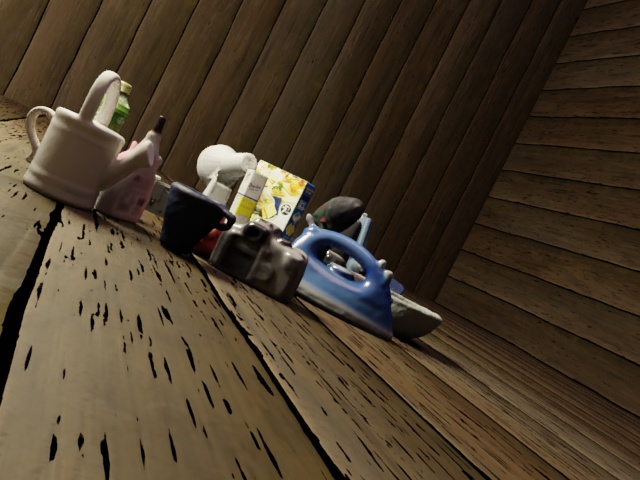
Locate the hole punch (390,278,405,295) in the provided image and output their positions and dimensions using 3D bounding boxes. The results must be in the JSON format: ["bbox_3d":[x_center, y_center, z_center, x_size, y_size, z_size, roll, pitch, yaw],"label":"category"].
[{"bbox_3d":[0.156,0.135,1.464,0.108,0.091,0.101,27,2,10],"label":"hole punch"}]

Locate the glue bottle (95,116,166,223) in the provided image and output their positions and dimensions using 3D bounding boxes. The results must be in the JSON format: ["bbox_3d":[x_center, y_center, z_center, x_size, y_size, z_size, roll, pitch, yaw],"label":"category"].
[{"bbox_3d":[-0.279,-0.113,0.887,0.037,0.173,0.078,27,2,24],"label":"glue bottle"}]

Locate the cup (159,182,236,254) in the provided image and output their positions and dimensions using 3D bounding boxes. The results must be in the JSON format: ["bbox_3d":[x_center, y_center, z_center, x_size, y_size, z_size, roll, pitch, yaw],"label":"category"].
[{"bbox_3d":[-0.186,-0.021,0.851,0.117,0.095,0.092,27,2,21],"label":"cup"}]

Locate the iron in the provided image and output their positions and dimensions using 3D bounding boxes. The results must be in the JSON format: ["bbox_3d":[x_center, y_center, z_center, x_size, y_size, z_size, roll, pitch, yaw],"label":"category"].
[{"bbox_3d":[0.045,0.063,1.051,0.258,0.141,0.119,27,2,13],"label":"iron"}]

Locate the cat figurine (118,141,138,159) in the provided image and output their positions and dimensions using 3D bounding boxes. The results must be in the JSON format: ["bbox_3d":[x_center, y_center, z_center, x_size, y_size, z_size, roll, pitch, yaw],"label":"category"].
[{"bbox_3d":[-0.333,-0.112,0.993,0.067,0.118,0.127,26,2,-14],"label":"cat figurine"}]

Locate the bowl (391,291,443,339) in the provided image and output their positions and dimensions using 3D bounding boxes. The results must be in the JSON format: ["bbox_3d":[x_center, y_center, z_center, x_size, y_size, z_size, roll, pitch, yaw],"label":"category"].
[{"bbox_3d":[0.160,0.154,1.167,0.167,0.075,0.167,27,2,0],"label":"bowl"}]

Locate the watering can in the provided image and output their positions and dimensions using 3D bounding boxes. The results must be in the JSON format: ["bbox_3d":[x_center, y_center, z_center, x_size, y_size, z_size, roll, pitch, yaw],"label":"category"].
[{"bbox_3d":[-0.325,-0.146,0.820,0.173,0.194,0.100,26,2,-28],"label":"watering can"}]

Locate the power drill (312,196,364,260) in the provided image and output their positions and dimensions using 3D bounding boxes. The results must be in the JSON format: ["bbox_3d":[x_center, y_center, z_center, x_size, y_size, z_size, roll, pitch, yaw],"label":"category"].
[{"bbox_3d":[0.011,0.004,1.185,0.076,0.208,0.229,26,2,-14],"label":"power drill"}]

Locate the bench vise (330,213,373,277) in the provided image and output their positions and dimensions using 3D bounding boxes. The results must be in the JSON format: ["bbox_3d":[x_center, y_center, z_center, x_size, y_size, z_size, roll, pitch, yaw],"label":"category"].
[{"bbox_3d":[0.111,0.036,1.615,0.122,0.220,0.206,26,2,-37],"label":"bench vise"}]

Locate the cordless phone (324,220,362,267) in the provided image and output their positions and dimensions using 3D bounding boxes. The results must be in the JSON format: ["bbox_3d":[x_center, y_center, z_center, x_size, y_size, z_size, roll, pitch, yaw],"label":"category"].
[{"bbox_3d":[0.020,0.014,1.450,0.147,0.185,0.094,27,2,19],"label":"cordless phone"}]

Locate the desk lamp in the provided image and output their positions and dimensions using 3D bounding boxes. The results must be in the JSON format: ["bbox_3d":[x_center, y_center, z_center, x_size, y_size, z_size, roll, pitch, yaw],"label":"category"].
[{"bbox_3d":[-0.253,-0.141,1.504,0.118,0.213,0.202,25,2,-40],"label":"desk lamp"}]

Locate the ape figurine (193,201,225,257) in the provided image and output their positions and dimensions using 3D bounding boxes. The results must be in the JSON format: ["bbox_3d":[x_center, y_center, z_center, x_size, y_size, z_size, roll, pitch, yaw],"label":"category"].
[{"bbox_3d":[-0.186,-0.023,0.938,0.076,0.092,0.077,26,2,-23],"label":"ape figurine"}]

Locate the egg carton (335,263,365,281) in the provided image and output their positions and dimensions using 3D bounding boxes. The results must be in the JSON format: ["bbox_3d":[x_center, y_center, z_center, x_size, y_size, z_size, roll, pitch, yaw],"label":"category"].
[{"bbox_3d":[0.068,0.108,1.283,0.151,0.069,0.107,26,2,-38],"label":"egg carton"}]

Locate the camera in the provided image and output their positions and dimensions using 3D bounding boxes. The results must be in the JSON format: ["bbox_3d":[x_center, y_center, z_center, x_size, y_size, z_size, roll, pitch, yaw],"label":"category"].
[{"bbox_3d":[-0.082,0.025,0.933,0.143,0.101,0.137,27,2,11],"label":"camera"}]
